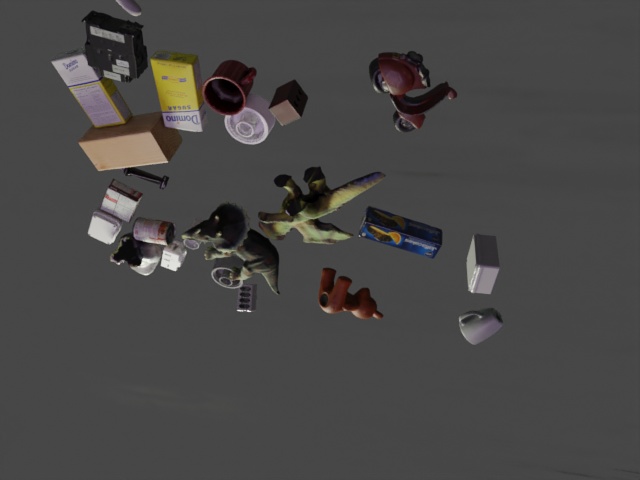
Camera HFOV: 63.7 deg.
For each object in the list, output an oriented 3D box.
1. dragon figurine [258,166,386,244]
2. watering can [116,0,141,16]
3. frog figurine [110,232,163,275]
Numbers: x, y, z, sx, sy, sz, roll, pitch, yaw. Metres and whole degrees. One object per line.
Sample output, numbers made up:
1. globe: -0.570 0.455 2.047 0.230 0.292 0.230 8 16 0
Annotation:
1. dragon figurine: 0.004 -0.065 1.296 0.409 0.125 0.239 -7 151 25
2. watering can: -0.449 -0.551 0.878 0.346 0.106 0.220 27 136 -11
3. frog figurine: -0.538 0.042 1.564 0.137 0.124 0.158 -11 169 14
